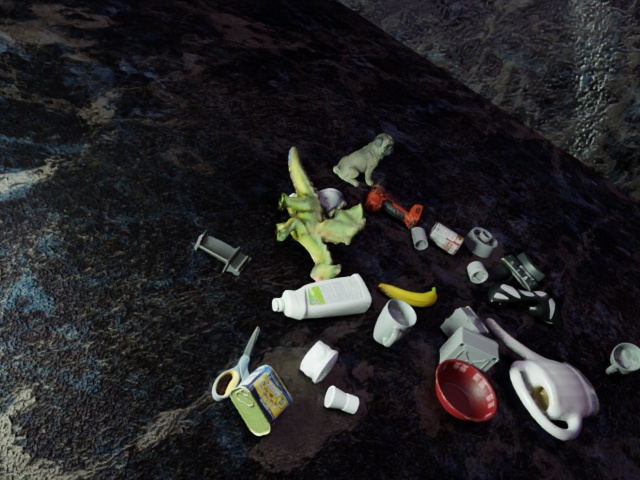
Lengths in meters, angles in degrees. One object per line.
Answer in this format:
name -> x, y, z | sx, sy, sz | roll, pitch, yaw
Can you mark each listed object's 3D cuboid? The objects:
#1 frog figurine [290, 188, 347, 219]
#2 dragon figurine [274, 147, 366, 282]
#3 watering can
frog figurine -> -0.006, -0.109, 1.522 | 0.161, 0.123, 0.136 | 31, 0, 22
dragon figurine -> 0.004, -0.071, 1.401 | 0.243, 0.418, 0.120 | 10, -25, -5
watering can -> 0.580, 0.350, 1.344 | 0.224, 0.102, 0.356 | 9, 41, -24
